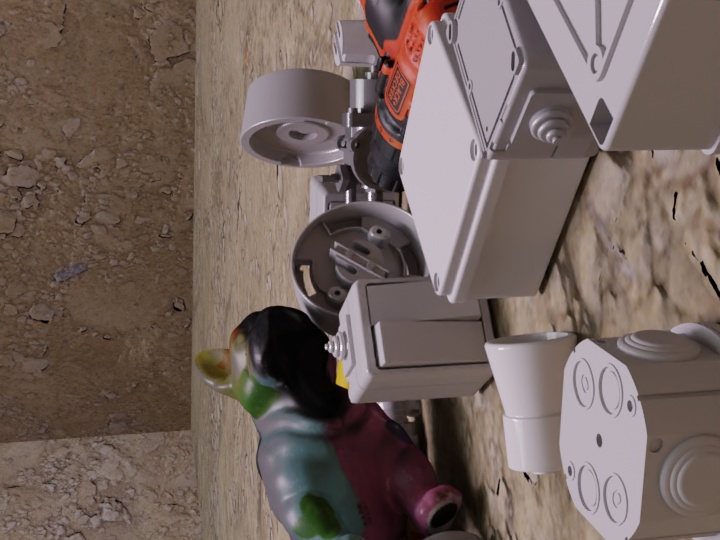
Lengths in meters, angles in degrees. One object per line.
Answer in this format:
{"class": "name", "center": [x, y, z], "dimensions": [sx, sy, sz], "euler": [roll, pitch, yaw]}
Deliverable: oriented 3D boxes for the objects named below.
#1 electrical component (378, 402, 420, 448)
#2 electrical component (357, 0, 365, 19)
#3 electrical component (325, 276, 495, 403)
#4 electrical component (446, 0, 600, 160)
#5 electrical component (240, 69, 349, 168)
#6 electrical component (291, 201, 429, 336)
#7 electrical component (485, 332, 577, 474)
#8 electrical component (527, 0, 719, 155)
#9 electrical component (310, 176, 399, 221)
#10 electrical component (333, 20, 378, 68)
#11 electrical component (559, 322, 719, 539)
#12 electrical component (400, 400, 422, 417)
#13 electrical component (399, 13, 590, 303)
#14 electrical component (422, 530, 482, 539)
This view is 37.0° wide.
{"class": "electrical component", "center": [0.024, 0.124, 0.798], "dimensions": [0.040, 0.040, 0.078], "euler": [162, 106, -77]}
{"class": "electrical component", "center": [0.019, -0.195, 0.759], "dimensions": [0.043, 0.043, 0.081], "euler": [102, 161, -47]}
{"class": "electrical component", "center": [0.028, 0.040, 0.639], "dimensions": [0.061, 0.096, 0.061], "euler": [115, 150, -63]}
{"class": "electrical component", "center": [0.081, -0.091, 0.462], "dimensions": [0.061, 0.061, 0.096], "euler": [106, 158, -54]}
{"class": "electrical component", "center": [-0.049, -0.137, 0.938], "dimensions": [0.108, 0.108, 0.060], "euler": [126, 147, -70]}
{"class": "electrical component", "center": [0.000, 0.000, 0.765], "dimensions": [0.064, 0.099, 0.099], "euler": [99, 164, -63]}
{"class": "electrical component", "center": [0.086, 0.065, 0.519], "dimensions": [0.044, 0.044, 0.065], "euler": [180, 83, -77]}
{"class": "electrical component", "center": [0.105, -0.113, 0.366], "dimensions": [0.108, 0.056, 0.108], "euler": [102, 161, -46]}
{"class": "electrical component", "center": [-0.005, -0.036, 0.848], "dimensions": [0.061, 0.062, 0.096], "euler": [-126, 36, -67]}
{"class": "electrical component", "center": [0.006, -0.172, 0.815], "dimensions": [0.040, 0.046, 0.040], "euler": [178, 90, -77]}
{"class": "electrical component", "center": [0.109, 0.060, 0.388], "dimensions": [0.080, 0.051, 0.080], "euler": [178, 90, -77]}
{"class": "electrical component", "center": [0.031, 0.078, 0.771], "dimensions": [0.061, 0.035, 0.035], "euler": [-107, 20, -44]}
{"class": "electrical component", "center": [0.065, -0.057, 0.553], "dimensions": [0.108, 0.056, 0.108], "euler": [101, 161, -46]}
{"class": "electrical component", "center": [0.053, 0.231, 0.660], "dimensions": [0.073, 0.052, 0.138], "euler": [-107, 19, -47]}
